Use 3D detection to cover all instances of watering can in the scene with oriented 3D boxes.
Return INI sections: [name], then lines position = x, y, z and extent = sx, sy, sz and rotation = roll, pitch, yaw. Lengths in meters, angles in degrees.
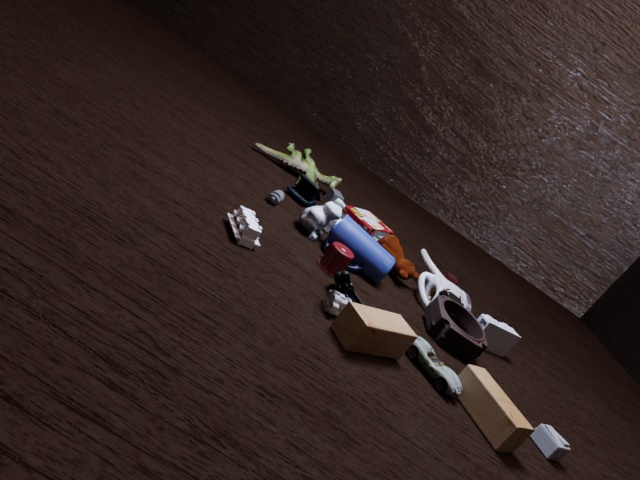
[watering can]
position = 0.471, 0.185, 1.983
extent = 0.223, 0.102, 0.356
rotation = 30, 37, -13

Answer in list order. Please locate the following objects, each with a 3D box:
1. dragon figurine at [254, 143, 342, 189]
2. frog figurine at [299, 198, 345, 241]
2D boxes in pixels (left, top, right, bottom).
[dragon figurine]
position = -0.090, -0.314, 2.303
extent = 0.409, 0.120, 0.248
rotation = 10, 35, -28
[frog figurine]
position = 0.005, -0.090, 1.790
extent = 0.124, 0.158, 0.137
rotation = 42, 18, 23
